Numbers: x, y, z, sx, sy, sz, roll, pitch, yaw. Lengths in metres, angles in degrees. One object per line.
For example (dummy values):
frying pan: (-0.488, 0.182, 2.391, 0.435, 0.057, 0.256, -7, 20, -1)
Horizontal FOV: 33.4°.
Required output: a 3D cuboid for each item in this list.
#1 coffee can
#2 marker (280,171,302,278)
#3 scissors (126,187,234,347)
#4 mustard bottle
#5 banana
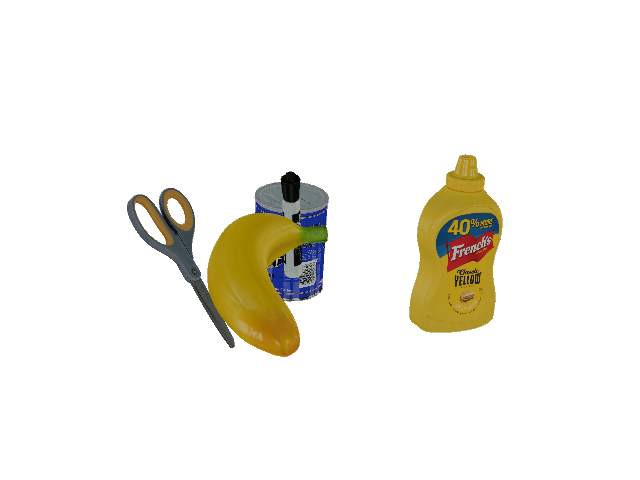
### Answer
coffee can: (-0.043, 0.000, 1.502, 0.103, 0.140, 0.103, 3, 24, -1)
marker: (-0.028, -0.015, 1.047, 0.020, 0.121, 0.020, 0, 37, 0)
scissors: (-0.143, 0.021, 1.223, 0.016, 0.201, 0.096, -28, 17, 39)
mustard bottle: (0.150, 0.002, 1.154, 0.096, 0.192, 0.058, -5, 21, -23)
banana: (-0.038, 0.018, 0.670, 0.069, 0.037, 0.197, -1, 21, 6)
